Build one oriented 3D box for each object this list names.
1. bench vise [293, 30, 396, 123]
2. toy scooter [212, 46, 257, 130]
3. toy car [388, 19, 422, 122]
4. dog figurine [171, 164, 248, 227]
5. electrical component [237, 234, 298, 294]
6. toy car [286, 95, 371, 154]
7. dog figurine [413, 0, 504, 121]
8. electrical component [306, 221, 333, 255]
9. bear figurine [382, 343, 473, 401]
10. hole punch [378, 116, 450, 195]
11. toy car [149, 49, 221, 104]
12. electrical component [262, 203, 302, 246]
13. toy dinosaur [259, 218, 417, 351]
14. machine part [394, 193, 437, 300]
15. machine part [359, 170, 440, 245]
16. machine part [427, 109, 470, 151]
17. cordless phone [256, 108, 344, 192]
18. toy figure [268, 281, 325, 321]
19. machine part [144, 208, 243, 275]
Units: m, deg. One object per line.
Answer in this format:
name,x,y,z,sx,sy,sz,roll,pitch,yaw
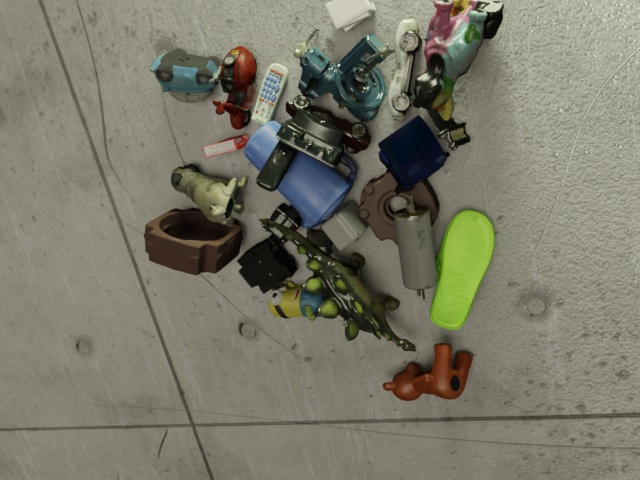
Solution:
bench vise,0.060,-0.346,1.084,0.223,0.129,0.241,48,152,-10
toy scooter,-0.193,-0.333,1.192,0.075,0.135,0.183,11,111,16
toy car,0.171,-0.344,1.099,0.056,0.073,0.201,10,112,11
dog figurine,-0.290,-0.112,1.289,0.191,0.172,0.121,14,102,6
electrical component,-0.139,0.066,1.352,0.134,0.058,0.115,-34,98,31
toy car,0.019,-0.255,1.172,0.202,0.089,0.053,28,78,5
dog figurine,0.253,-0.347,1.031,0.109,0.191,0.219,31,132,22
electrical component,-0.003,-0.004,1.308,0.063,0.021,0.093,-8,107,21
bear figurine,0.256,0.327,1.305,0.120,0.132,0.196,28,155,-29
hole punch,0.190,-0.179,1.111,0.142,0.092,0.116,-35,74,-3
toy car,-0.302,-0.371,1.242,0.162,0.109,0.102,10,135,3
electrical component,-0.079,-0.053,1.302,0.075,0.048,0.119,38,116,2
toy dinosaur,0.048,0.103,1.233,0.471,0.198,0.105,43,113,-2
machine part,0.207,0.017,1.158,0.079,0.079,0.243,-2,111,19
machine part,0.176,-0.076,1.204,0.180,0.056,0.179,6,111,15
machine part,0.256,-0.251,1.109,0.139,0.084,0.039,57,143,3
cordless phone,-0.040,-0.165,1.121,0.147,0.184,0.088,28,160,-1
toy figure,-0.045,0.159,1.349,0.180,0.082,0.089,1,108,16
machine part,-0.307,0.001,1.312,0.202,0.201,0.087,17,116,12
